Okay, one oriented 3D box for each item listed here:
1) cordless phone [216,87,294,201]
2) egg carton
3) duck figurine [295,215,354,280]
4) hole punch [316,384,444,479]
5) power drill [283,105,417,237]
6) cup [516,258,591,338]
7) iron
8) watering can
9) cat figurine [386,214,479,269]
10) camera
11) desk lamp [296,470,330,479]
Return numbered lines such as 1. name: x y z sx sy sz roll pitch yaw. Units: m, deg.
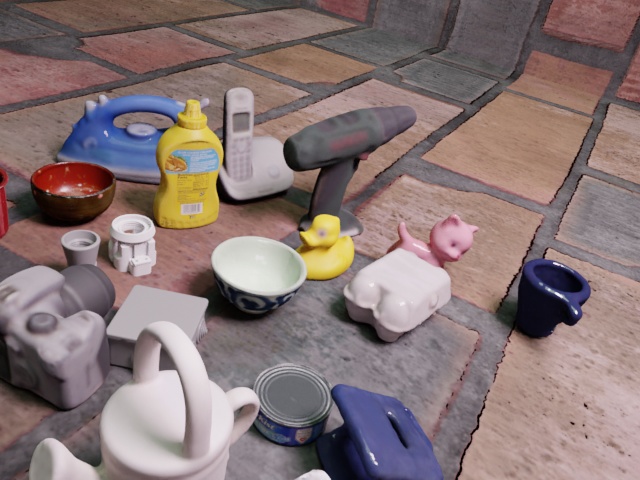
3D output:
1. cordless phone: -0.108 -0.164 0.960 0.148 0.185 0.093 -19 43 -40
2. egg carton: 0.107 0.072 0.770 0.107 0.069 0.151 31 36 28
3. duck figurine: 0.008 0.003 0.829 0.105 0.086 0.077 -13 39 -35
4. hole punch: 0.059 0.191 0.541 0.101 0.091 0.108 -3 34 -22
5. power drill: 0.041 -0.108 0.901 0.230 0.208 0.075 -13 39 -35
6. cup: 0.313 0.095 0.781 0.092 0.095 0.117 6 32 -9
7. iron: -0.308 -0.183 0.963 0.259 0.141 0.118 3 33 -15
8. watering can: -0.123 0.152 0.442 0.100 0.194 0.173 25 34 20
9. cat figurine: 0.170 0.004 0.853 0.128 0.118 0.067 10 32 -3
10. camera: -0.270 0.078 0.598 0.143 0.101 0.137 22 33 16
11. desk lamp: 0.005 0.246 0.318 0.118 0.213 0.202 -15 40 -36
